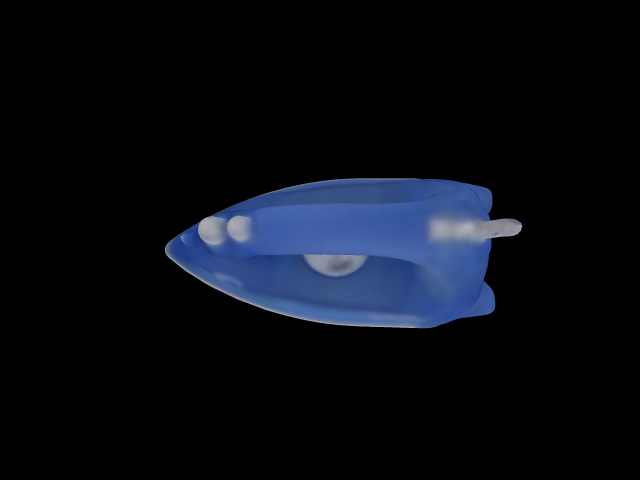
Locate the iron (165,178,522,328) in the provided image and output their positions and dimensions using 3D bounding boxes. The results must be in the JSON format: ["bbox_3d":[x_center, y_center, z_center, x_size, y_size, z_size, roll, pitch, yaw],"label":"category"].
[{"bbox_3d":[0.004,0.001,0.400,0.258,0.141,0.119,0,81,0],"label":"iron"}]
